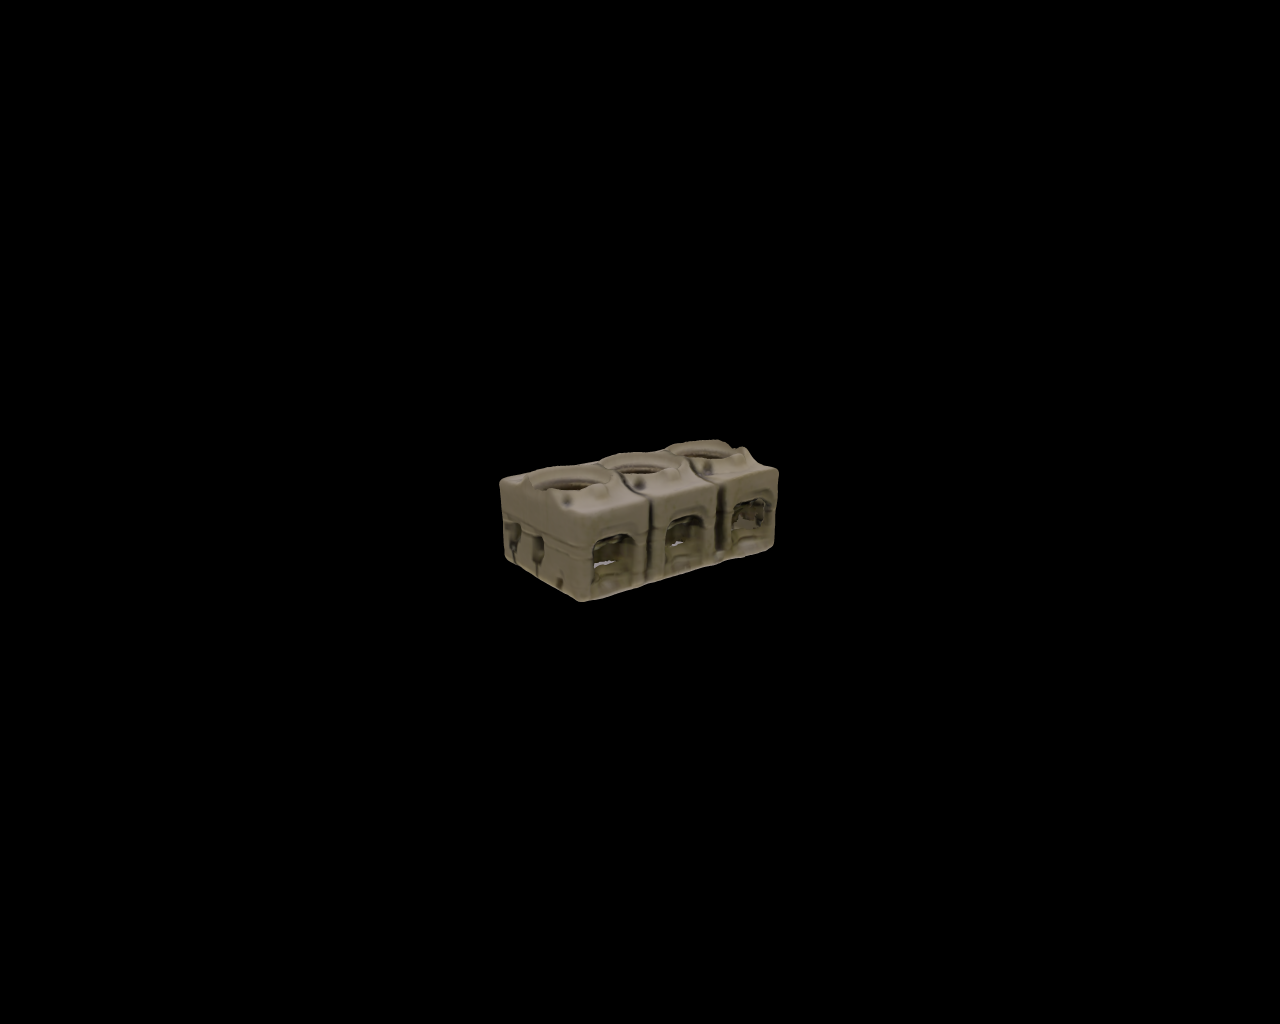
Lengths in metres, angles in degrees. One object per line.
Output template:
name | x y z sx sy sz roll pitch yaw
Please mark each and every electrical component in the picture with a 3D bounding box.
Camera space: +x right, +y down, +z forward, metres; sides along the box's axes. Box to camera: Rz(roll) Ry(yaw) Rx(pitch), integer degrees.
electrical component | 0.001 -0.003 0.650 0.150 0.061 0.089 -14 22 -36
